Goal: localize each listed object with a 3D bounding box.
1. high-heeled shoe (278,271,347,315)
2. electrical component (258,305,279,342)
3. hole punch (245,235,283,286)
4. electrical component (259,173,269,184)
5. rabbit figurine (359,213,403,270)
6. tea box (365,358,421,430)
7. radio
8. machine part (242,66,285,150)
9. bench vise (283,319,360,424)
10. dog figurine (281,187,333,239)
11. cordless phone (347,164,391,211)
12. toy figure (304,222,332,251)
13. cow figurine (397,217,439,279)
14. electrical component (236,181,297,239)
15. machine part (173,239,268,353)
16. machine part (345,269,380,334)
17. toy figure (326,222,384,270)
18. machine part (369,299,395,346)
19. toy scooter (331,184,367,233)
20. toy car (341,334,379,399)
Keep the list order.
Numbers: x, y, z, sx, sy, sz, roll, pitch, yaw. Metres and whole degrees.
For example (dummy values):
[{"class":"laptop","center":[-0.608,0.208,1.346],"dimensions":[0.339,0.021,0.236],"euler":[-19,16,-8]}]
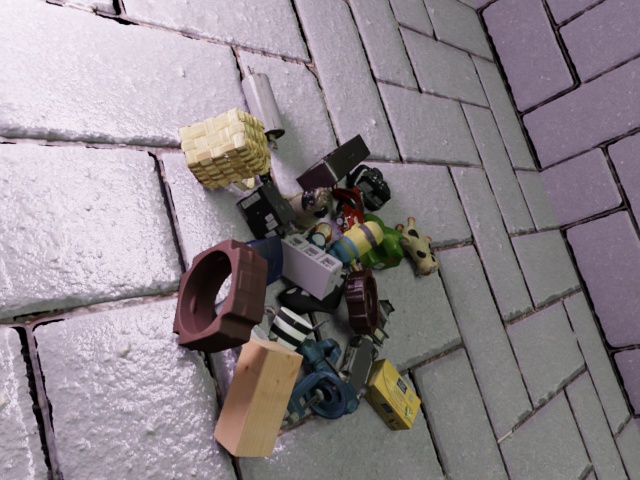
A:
[{"class":"high-heeled shoe","center":[-0.014,0.125,1.381],"dimensions":[0.145,0.086,0.249],"euler":[17,21,4]},{"class":"electrical component","center":[-0.122,0.196,1.190],"dimensions":[0.045,0.078,0.102],"euler":[0,64,-20]},{"class":"hole punch","center":[-0.140,0.052,1.246],"dimensions":[0.142,0.092,0.115],"euler":[-22,91,-53]},{"class":"electrical component","center":[-0.145,-0.178,1.364],"dimensions":[0.094,0.021,0.063],"euler":[83,1,-68]},{"class":"rabbit figurine","center":[0.184,-0.007,1.598],"dimensions":[0.159,0.121,0.170],"euler":[12,48,-47]},{"class":"tea box","center":[0.184,0.409,1.422],"dimensions":[0.169,0.068,0.098],"euler":[50,43,-15]},{"class":"radio","center":[0.039,-0.210,1.528],"dimensions":[0.073,0.131,0.229],"euler":[57,41,-9]},{"class":"machine part","center":[-0.152,-0.355,1.441],"dimensions":[0.079,0.079,0.243],"euler":[-9,77,-48]},{"class":"bench vise","center":[-0.013,0.324,1.221],"dimensions":[0.240,0.129,0.223],"euler":[-28,90,-54]},{"class":"dog figurine","center":[-0.018,-0.091,1.364],"dimensions":[0.121,0.191,0.172],"euler":[48,42,-19]},{"class":"cordless phone","center":[0.161,-0.195,1.706],"dimensions":[0.146,0.089,0.184],"euler":[40,35,-25]},{"class":"toy figure","center":[-0.003,-0.003,1.439],"dimensions":[0.064,0.058,0.154],"euler":[58,39,-22]},{"class":"cow figurine","center":[0.321,0.036,1.741],"dimensions":[0.194,0.085,0.127],"euler":[48,37,-23]},{"class":"electrical component","center":[-0.124,-0.062,1.295],"dimensions":[0.058,0.115,0.134],"euler":[-36,98,-45]},{"class":"machine part","center":[-0.196,0.114,1.065],"dimensions":[0.087,0.201,0.201],"euler":[29,52,-40]},{"class":"machine part","center":[0.113,0.163,1.417],"dimensions":[0.179,0.056,0.179],"euler":[-7,90,-73]},{"class":"toy figure","center":[0.092,0.017,1.458],"dimensions":[0.180,0.089,0.082],"euler":[-31,112,-21]},{"class":"machine part","center":[0.169,0.229,1.521],"dimensions":[0.084,0.039,0.139],"euler":[41,47,-13]},{"class":"toy scooter","center":[0.077,-0.094,1.552],"dimensions":[0.135,0.075,0.184],"euler":[34,47,-35]},{"class":"toy car","center":[0.094,0.326,1.379],"dimensions":[0.073,0.056,0.202],"euler":[42,44,-16]}]
